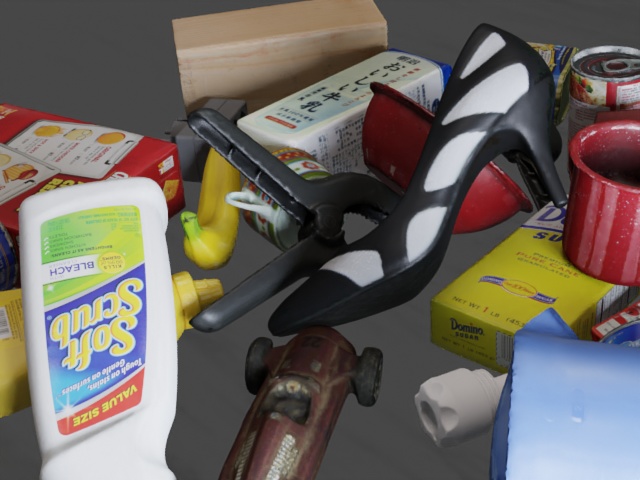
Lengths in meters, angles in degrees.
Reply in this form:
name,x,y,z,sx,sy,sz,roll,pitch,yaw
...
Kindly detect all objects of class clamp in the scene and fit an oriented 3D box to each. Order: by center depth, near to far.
name,x,y,z,sx,sy,sz,roll,pitch,yaw
clamp,-0.005,0.001,0.780,0.209,0.036,0.164,13,69,-22
clamp,0.161,-0.090,0.909,0.039,0.120,0.171,-44,14,27

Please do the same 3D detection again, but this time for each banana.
name,x,y,z,sx,sy,sz,roll,pitch,yaw
banana,-0.083,-0.024,0.861,0.037,0.070,0.197,5,23,-1

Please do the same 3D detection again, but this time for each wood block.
name,x,y,z,sx,sy,sz,roll,pitch,yaw
wood block,-0.040,-0.182,1.085,0.206,0.090,0.091,-9,32,-6

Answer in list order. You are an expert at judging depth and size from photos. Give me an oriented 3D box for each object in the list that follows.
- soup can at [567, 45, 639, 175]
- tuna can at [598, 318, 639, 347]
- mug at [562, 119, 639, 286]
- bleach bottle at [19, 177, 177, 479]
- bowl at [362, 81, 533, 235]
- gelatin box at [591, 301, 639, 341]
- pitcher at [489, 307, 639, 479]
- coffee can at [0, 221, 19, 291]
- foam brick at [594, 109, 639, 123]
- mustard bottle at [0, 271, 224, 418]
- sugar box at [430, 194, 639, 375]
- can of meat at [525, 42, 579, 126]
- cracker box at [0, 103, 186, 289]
name,x,y,z,sx,sy,sz,roll,pitch,yaw
soup can,0.243,-0.103,0.896,0.068,0.102,0.068,-4,32,3
tuna can,0.198,0.087,0.615,0.086,0.086,0.033,2,35,13
mug,0.203,-0.029,0.721,0.093,0.081,0.117,-13,38,-19
bleach bottle,-0.126,0.078,0.654,0.102,0.068,0.251,-9,54,-11
bowl,0.087,-0.053,0.837,0.055,0.162,0.162,-51,41,0
gelatin box,0.230,0.065,0.681,0.089,0.030,0.073,-28,33,-7
pitcher,0.205,0.130,0.524,0.243,0.149,0.145,4,18,11
coffee can,-0.306,0.033,0.774,0.103,0.103,0.140,13,37,28
foam brick,0.242,-0.056,0.825,0.051,0.052,0.078,1,71,45
mustard bottle,-0.160,0.060,0.745,0.191,0.058,0.096,-16,39,-15
sugar box,0.165,0.030,0.751,0.093,0.048,0.175,21,43,34
can of meat,0.200,-0.153,1.028,0.084,0.057,0.102,10,36,20
cracker box,-0.248,-0.038,0.909,0.214,0.072,0.164,15,39,29
